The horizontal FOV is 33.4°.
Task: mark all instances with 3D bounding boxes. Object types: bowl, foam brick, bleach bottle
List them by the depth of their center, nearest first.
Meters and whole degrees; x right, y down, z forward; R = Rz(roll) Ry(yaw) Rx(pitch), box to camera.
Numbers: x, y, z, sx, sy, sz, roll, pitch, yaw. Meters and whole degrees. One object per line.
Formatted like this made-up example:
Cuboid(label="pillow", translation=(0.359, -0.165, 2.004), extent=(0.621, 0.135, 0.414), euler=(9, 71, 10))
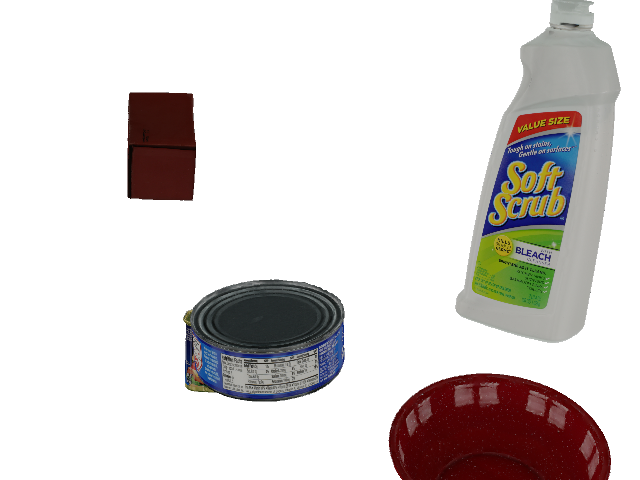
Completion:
Cuboid(label="bowl", translation=(0.131, 0.171, 0.799), extent=(0.162, 0.055, 0.162), euler=(-1, 34, 0))
Cuboid(label="bleach bottle", translation=(0.167, -0.055, 0.807), extent=(0.103, 0.251, 0.067), euler=(16, 22, 34))
Cuboid(label="foam brick", translation=(-0.126, -0.075, 0.842), extent=(0.053, 0.051, 0.078), euler=(1, 39, -9))

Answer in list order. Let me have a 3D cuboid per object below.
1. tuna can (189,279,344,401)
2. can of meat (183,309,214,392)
Cuboid(label="tuna can", translation=(-0.029, 0.055, 0.596), extent=(0.086, 0.034, 0.086), euler=(-2, 23, 0))
Cuboid(label="can of meat", translation=(-0.106, 0.127, 1.225), extent=(0.102, 0.084, 0.057), euler=(3, 13, 1))
